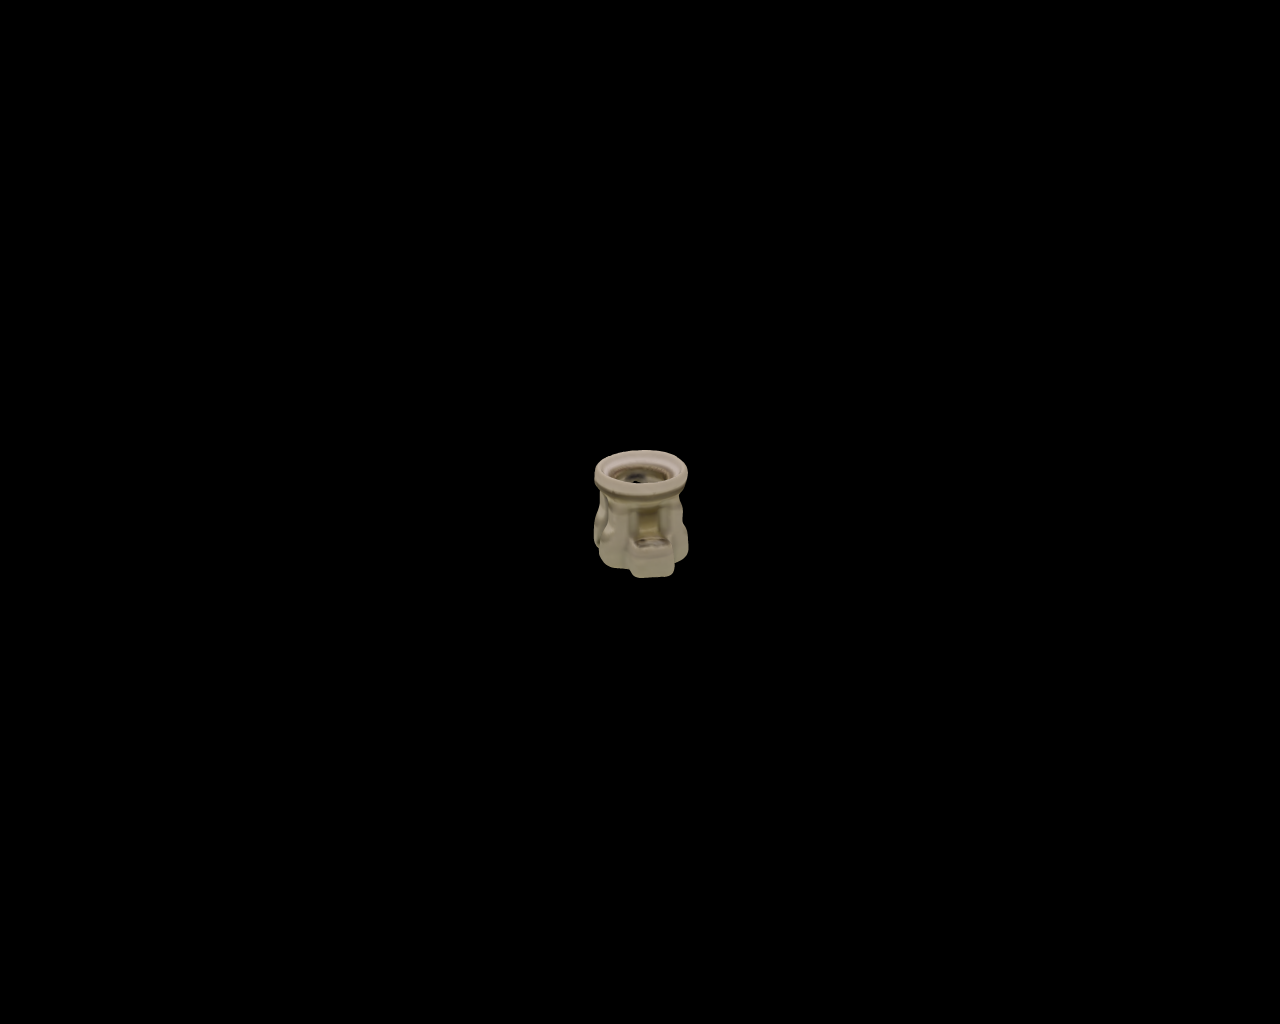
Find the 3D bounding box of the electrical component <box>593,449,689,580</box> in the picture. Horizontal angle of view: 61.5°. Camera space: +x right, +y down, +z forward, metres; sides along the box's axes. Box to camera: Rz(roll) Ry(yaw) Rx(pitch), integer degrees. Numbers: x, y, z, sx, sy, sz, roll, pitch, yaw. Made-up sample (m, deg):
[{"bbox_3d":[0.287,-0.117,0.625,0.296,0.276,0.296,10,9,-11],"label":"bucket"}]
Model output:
[{"bbox_3d":[0.001,-0.003,0.650,0.058,0.056,0.078,-5,25,-10],"label":"electrical component"}]
